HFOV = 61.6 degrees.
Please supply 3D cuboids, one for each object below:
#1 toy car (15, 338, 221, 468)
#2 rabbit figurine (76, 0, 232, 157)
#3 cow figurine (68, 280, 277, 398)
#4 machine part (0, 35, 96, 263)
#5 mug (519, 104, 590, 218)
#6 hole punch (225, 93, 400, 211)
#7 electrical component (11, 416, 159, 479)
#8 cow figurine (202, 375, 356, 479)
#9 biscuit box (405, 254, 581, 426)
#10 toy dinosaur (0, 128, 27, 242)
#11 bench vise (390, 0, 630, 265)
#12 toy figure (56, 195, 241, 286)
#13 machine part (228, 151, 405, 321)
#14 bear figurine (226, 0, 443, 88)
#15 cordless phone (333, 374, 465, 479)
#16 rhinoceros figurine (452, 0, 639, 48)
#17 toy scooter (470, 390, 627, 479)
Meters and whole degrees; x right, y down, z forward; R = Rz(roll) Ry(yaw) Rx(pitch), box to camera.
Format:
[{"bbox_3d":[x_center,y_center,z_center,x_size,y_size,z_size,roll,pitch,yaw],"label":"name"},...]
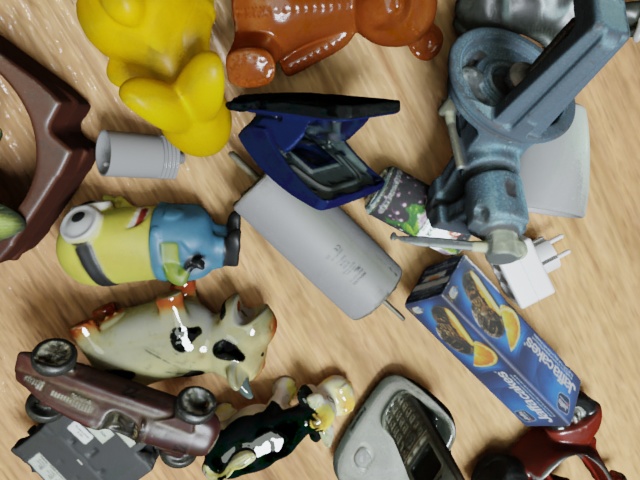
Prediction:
[{"bbox_3d":[-0.194,0.160,0.511,0.202,0.053,0.089,22,125,-8],"label":"toy car"},{"bbox_3d":[-0.126,-0.151,0.481,0.122,0.162,0.173,-25,119,-8],"label":"rabbit figurine"},{"bbox_3d":[-0.138,0.108,0.554,0.195,0.085,0.127,-16,104,5],"label":"cow figurine"},{"bbox_3d":[-0.335,-0.091,0.508,0.201,0.087,0.201,36,98,-7],"label":"machine part"},{"bbox_3d":[0.216,-0.081,0.534,0.110,0.080,0.107,14,93,30],"label":"mug"},{"bbox_3d":[-0.002,-0.087,0.484,0.116,0.142,0.092,20,118,32],"label":"hole punch"},{"bbox_3d":[-0.241,0.218,0.588,0.134,0.058,0.114,-35,102,5],"label":"electrical component"},{"bbox_3d":[-0.042,0.195,0.568,0.167,0.098,0.068,-23,95,4],"label":"cow figurine"},{"bbox_3d":[0.183,0.109,0.560,0.202,0.063,0.059,44,56,-11],"label":"biscuit box"},{"bbox_3d":[-0.360,-0.051,0.424,0.199,0.105,0.470,-8,111,-7],"label":"toy dinosaur"},{"bbox_3d":[0.161,-0.104,0.431,0.129,0.240,0.223,19,60,-9],"label":"bench vise"},{"bbox_3d":[-0.169,0.006,0.535,0.180,0.082,0.089,3,100,-5],"label":"toy figure"},{"bbox_3d":[-0.001,-0.002,0.538,0.079,0.079,0.243,-44,99,7],"label":"machine part"},{"bbox_3d":[0.018,-0.204,0.475,0.196,0.132,0.120,1,116,4],"label":"bear figurine"},{"bbox_3d":[0.087,0.237,0.536,0.089,0.184,0.146,30,99,-12],"label":"cordless phone"},{"bbox_3d":[0.222,-0.222,0.501,0.190,0.073,0.112,2,100,-2],"label":"rhinoceros figurine"},{"bbox_3d":[0.268,0.265,0.604,0.135,0.075,0.184,41,93,-11],"label":"toy scooter"}]
